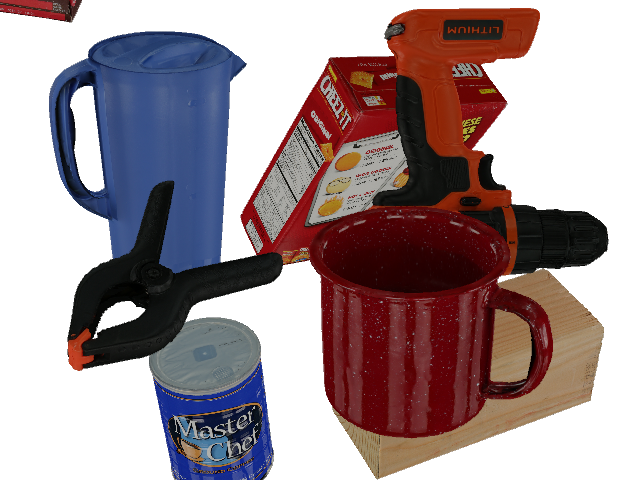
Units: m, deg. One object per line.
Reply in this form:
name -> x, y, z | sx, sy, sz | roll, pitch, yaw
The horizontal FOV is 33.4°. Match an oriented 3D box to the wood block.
wood block -> 0.120, 0.107, 0.893 | 0.205, 0.090, 0.091 | -16, 39, -18

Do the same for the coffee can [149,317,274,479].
coffee can -> -0.101, 0.159, 1.011 | 0.103, 0.140, 0.103 | -3, 34, 2

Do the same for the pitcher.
pitcher -> -0.161, -0.071, 1.031 | 0.149, 0.243, 0.144 | 10, 27, 15

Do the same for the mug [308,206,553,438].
mug -> 0.052, 0.041, 0.504 | 0.117, 0.081, 0.093 | 11, 29, 24

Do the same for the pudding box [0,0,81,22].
pudding box -> -0.238, -0.226, 0.882 | 0.090, 0.039, 0.113 | 8, 37, -5

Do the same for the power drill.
power drill -> 0.115, -0.068, 0.755 | 0.184, 0.188, 0.057 | -1, 4, -8

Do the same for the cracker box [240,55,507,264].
cracker box -> 0.041, -0.072, 0.963 | 0.163, 0.072, 0.214 | -9, -32, -35

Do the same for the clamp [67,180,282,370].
clamp -> -0.124, 0.024, 0.772 | 0.120, 0.039, 0.171 | 37, 51, 26
